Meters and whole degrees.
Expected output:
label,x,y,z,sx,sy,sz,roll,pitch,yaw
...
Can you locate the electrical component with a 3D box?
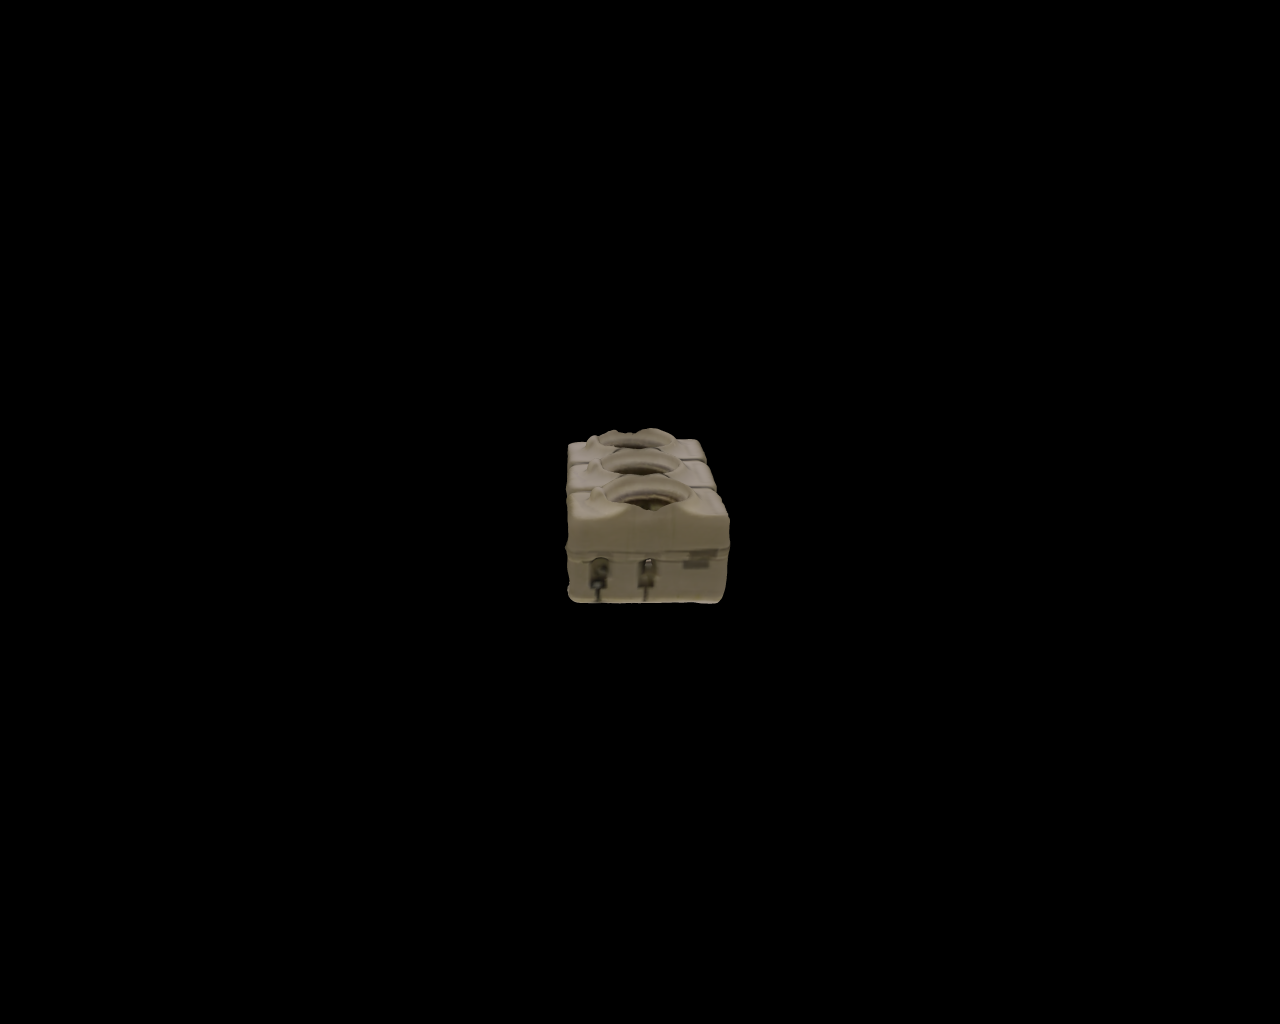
label,x,y,z,sx,sy,sz,roll,pitch,yaw
electrical component,0.001,-0.003,0.650,0.089,0.061,0.150,-1,20,-3
